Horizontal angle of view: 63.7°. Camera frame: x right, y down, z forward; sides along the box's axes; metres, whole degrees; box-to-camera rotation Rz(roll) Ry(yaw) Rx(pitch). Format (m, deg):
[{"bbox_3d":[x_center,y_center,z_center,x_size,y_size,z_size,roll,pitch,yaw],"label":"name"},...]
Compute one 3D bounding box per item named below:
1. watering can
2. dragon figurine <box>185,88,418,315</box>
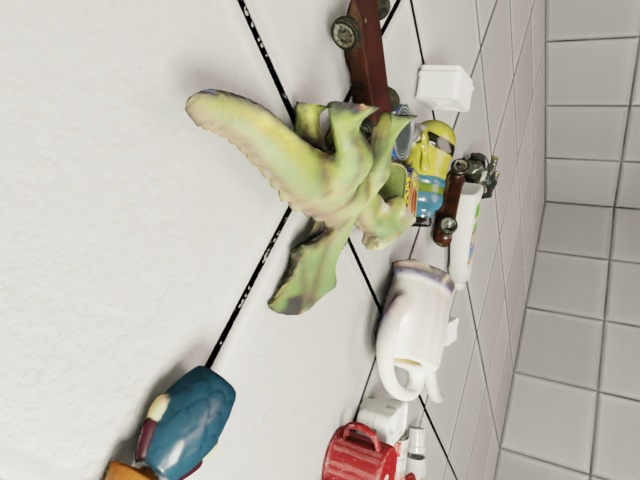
[{"bbox_3d":[0.172,0.165,0.889,0.342,0.104,0.228,42,58,-55],"label":"watering can"},{"bbox_3d":[0.002,-0.028,0.549,0.413,0.123,0.240,-13,116,-53],"label":"dragon figurine"}]
